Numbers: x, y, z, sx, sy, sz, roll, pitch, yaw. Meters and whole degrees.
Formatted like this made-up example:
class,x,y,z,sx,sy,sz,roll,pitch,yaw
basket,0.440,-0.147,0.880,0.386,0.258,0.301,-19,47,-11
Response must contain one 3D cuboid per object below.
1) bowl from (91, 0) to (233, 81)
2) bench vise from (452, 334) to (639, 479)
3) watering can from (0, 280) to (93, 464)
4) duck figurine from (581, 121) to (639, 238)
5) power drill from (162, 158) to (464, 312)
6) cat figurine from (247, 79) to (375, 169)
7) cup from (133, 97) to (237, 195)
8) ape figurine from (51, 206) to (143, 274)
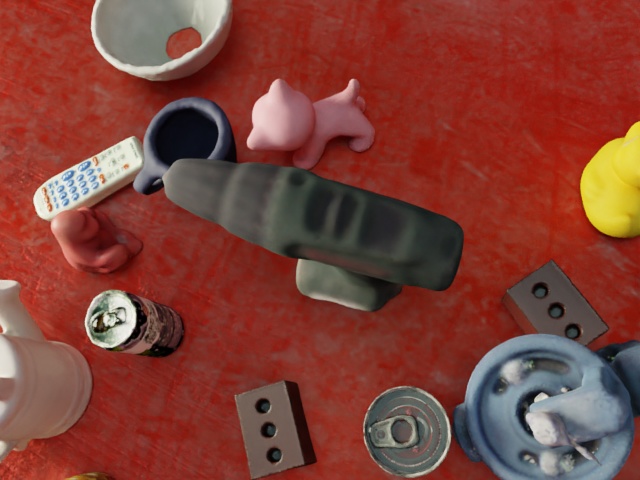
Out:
class,x,y,z,sx,sy,sz,roll,pitch,yaw
bowl,-0.172,-0.251,0.671,0.167,0.075,0.167,-3,74,10
bench vise,0.198,0.107,0.422,0.207,0.220,0.121,-36,71,-1
watering can,-0.308,0.126,0.524,0.101,0.194,0.173,-18,72,5
duck figurine,0.287,-0.058,0.524,0.077,0.086,0.104,12,77,14
power drill,0.005,0.002,0.494,0.229,0.209,0.076,12,77,14
cat figurine,-0.013,-0.126,0.582,0.127,0.118,0.067,-22,71,4
cup,-0.133,-0.080,0.604,0.118,0.095,0.091,-45,71,-4
ape figurine,-0.245,-0.004,0.604,0.076,0.092,0.077,-23,71,4
